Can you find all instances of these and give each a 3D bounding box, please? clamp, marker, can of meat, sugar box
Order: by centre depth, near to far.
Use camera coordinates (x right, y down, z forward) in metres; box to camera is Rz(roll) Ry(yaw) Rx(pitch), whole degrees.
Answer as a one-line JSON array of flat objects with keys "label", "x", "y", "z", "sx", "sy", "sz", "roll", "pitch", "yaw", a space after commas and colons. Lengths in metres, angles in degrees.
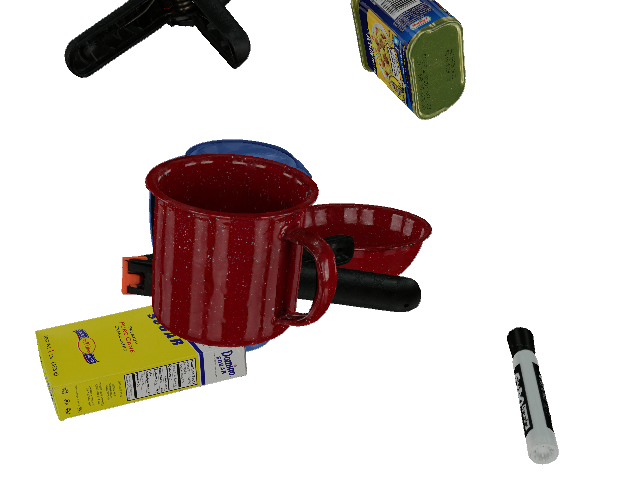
[{"label": "marker", "x": 0.141, "y": 0.100, "z": 0.716, "sx": 0.020, "sy": 0.020, "sz": 0.121, "roll": 0, "pitch": 34, "yaw": 2}, {"label": "clamp", "x": -0.087, "y": -0.162, "z": 0.723, "sx": 0.120, "sy": 0.039, "sz": 0.171, "roll": 9, "pitch": 46, "yaw": 13}, {"label": "clamp", "x": -0.039, "y": 0.026, "z": 0.791, "sx": 0.209, "sy": 0.036, "sz": 0.165, "roll": -2, "pitch": 12, "yaw": -23}, {"label": "can of meat", "x": 0.075, "y": -0.162, "z": 0.885, "sx": 0.057, "sy": 0.084, "sz": 0.102, "roll": -30, "pitch": -37, "yaw": -11}, {"label": "sugar box", "x": -0.165, "y": 0.103, "z": 0.982, "sx": 0.176, "sy": 0.048, "sz": 0.093, "roll": -15, "pitch": 35, "yaw": -17}]

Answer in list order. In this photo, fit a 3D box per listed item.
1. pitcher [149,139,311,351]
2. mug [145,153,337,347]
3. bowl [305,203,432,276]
[{"label": "pitcher", "x": -0.112, "y": 0.007, "z": 1.283, "sx": 0.149, "sy": 0.243, "sz": 0.144, "roll": 20, "pitch": 27, "yaw": 29}, {"label": "mug", "x": -0.041, "y": 0.009, "z": 0.582, "sx": 0.117, "sy": 0.081, "sz": 0.093, "roll": 20, "pitch": 27, "yaw": 28}, {"label": "bowl", "x": 0.034, "y": 0.008, "z": 1.103, "sx": 0.162, "sy": 0.055, "sz": 0.162, "roll": 1, "pitch": 17, "yaw": -1}]
